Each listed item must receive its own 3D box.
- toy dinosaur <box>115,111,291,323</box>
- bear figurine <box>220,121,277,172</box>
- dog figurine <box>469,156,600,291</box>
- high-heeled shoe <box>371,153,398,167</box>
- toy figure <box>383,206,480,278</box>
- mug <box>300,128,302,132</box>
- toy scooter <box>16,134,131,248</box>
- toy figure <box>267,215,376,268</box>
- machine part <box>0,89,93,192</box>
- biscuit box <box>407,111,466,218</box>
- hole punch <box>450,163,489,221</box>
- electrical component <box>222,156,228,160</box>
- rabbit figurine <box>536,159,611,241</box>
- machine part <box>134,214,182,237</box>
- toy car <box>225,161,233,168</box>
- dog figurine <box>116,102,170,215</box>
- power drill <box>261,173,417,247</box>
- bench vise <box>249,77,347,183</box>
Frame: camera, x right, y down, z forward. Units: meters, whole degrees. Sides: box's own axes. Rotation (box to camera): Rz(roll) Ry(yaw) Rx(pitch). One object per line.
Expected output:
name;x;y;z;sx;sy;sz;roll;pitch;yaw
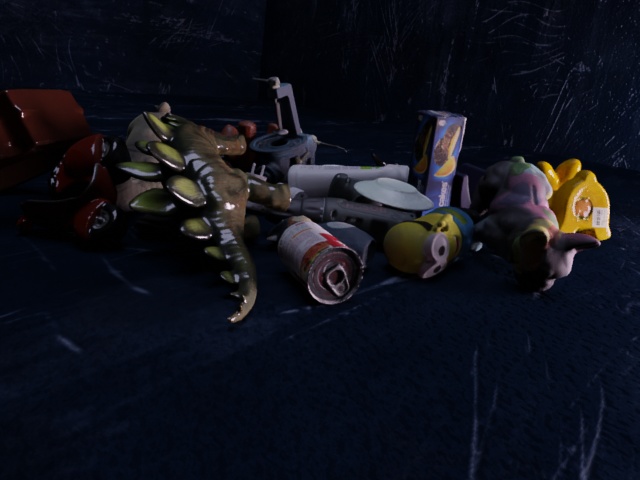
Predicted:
toy dinosaur;-0.147;-0.060;0.696;0.198;0.105;0.472;12;29;-42
bear figurine;-0.186;-0.226;1.240;0.120;0.131;0.196;-3;26;-41
dog figurine;0.300;-0.030;0.763;0.108;0.191;0.219;12;2;-7
high-heeled shoe;0.178;-0.093;1.125;0.145;0.086;0.249;41;16;-44
toy figure;0.160;-0.001;0.758;0.089;0.082;0.180;-3;16;37
mug;-0.056;-0.208;1.282;0.081;0.109;0.107;10;28;-17
toy scooter;-0.321;-0.062;0.701;0.135;0.075;0.184;-11;55;-1
toy figure;-0.001;-0.001;0.729;0.155;0.058;0.064;16;-23;26
machine part;-0.442;-0.129;0.752;0.201;0.087;0.201;-24;11;15
biscuit box;0.192;-0.116;0.921;0.059;0.202;0.063;-4;23;-23
hole punch;0.247;-0.080;0.976;0.092;0.115;0.142;5;18;-30
electrical component;-0.263;-0.191;1.167;0.119;0.047;0.074;-1;-7;40
rabbit figurine;0.452;-0.072;1.030;0.122;0.162;0.173;-7;2;-6
machine part;-0.207;-0.036;0.779;0.084;0.039;0.139;5;18;9
toy car;-0.260;-0.137;1.052;0.202;0.053;0.089;-7;26;-42
dog figurine;-0.284;-0.132;0.843;0.121;0.172;0.190;-1;10;6
power drill;0.038;-0.053;0.868;0.232;0.085;0.207;11;14;5
bench vise;-0.065;-0.222;1.117;0.129;0.240;0.223;16;37;35
